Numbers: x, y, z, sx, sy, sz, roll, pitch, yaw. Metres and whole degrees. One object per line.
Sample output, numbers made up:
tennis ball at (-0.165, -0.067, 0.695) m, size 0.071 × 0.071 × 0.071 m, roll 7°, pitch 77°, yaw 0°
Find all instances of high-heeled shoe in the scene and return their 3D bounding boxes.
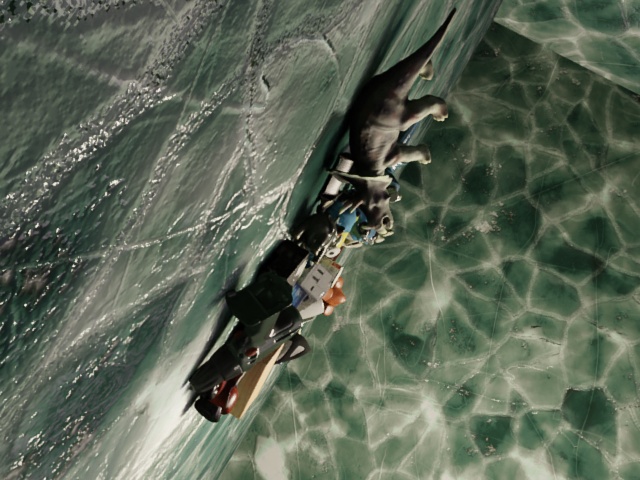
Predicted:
high-heeled shoe at (-0.135, 0.345, 1.427) m, size 0.248 × 0.145 × 0.086 m, roll -61°, pitch 172°, yaw 0°

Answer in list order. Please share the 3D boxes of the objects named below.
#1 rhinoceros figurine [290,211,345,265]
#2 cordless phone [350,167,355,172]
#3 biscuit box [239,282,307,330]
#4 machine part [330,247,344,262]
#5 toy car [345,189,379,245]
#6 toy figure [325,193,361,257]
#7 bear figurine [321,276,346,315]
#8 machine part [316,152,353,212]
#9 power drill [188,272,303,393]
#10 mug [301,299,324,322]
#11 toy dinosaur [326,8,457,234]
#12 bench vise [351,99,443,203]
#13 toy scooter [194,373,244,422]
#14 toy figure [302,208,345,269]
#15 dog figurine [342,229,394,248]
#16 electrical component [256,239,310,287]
rhinoceros figurine at (-0.001, -0.013, 1.121) m, size 0.112 × 0.073 × 0.190 m, roll -52°, pitch 170°, yaw -5°
cordless phone at (0.142, -0.194, 1.397) m, size 0.146 × 0.089 × 0.184 m, roll -61°, pitch 177°, yaw 13°
biscuit box at (-0.105, 0.162, 1.156) m, size 0.063 × 0.059 × 0.203 m, roll -37°, pitch -171°, yaw 40°
machine part at (0.021, 0.050, 1.660) m, size 0.179 × 0.056 × 0.179 m, roll -57°, pitch 173°, yaw -12°
toy car at (0.088, -0.057, 1.439) m, size 0.103 × 0.161 × 0.109 m, roll -19°, pitch 163°, yaw 21°
toy figure at (0.043, -0.036, 1.362) m, size 0.089 × 0.082 × 0.180 m, roll -42°, pitch 159°, yaw -60°
bear figurine at (0.029, 0.161, 1.573) m, size 0.195 × 0.132 × 0.120 m, roll 32°, pitch 79°, yaw -55°
machine part at (0.035, -0.122, 1.128) m, size 0.084 × 0.039 × 0.138 m, roll -34°, pitch 157°, yaw -56°
power drill at (-0.122, 0.159, 0.917) m, size 0.232 × 0.086 × 0.207 m, roll -28°, pitch 147°, yaw -29°
mug at (-0.053, 0.179, 1.433) m, size 0.107 × 0.081 × 0.109 m, roll -16°, pitch 135°, yaw -15°
toy dinosaur at (0.116, -0.211, 0.973) m, size 0.192 × 0.131 × 0.404 m, roll -16°, pitch 131°, yaw -27°
bench vise at (0.156, -0.193, 1.182) m, size 0.240 × 0.129 × 0.224 m, roll -58°, pitch -164°, yaw 27°
toy scooter at (-0.188, 0.276, 1.067) m, size 0.135 × 0.075 × 0.183 m, roll -53°, pitch 166°, yaw -36°
toy figure at (-0.002, -0.003, 1.278) m, size 0.154 × 0.058 × 0.064 m, roll -54°, pitch 166°, yaw -3°
dog figurine at (0.108, -0.084, 1.544) m, size 0.172 × 0.190 × 0.121 m, roll -10°, pitch 167°, yaw -29°
electrical component at (-0.076, 0.067, 1.044) m, size 0.134 × 0.058 × 0.114 m, roll -50°, pitch 170°, yaw -53°
